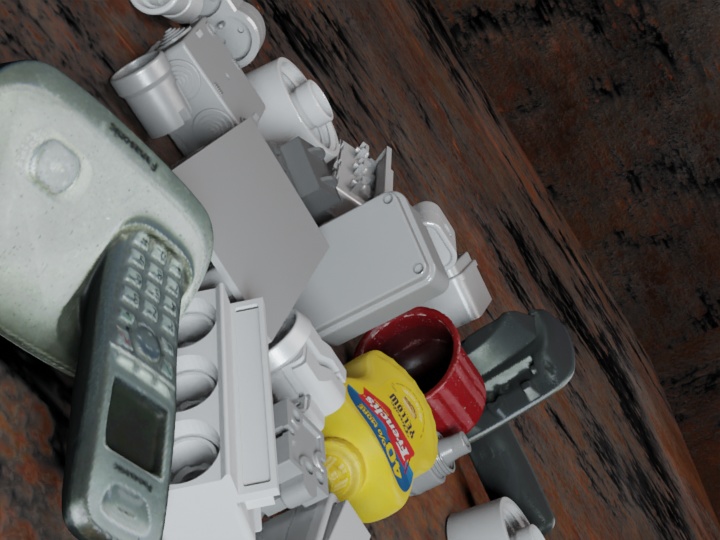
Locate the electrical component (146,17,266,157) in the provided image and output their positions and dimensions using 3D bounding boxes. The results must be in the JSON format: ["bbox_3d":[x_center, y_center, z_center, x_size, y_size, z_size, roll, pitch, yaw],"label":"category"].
[{"bbox_3d":[-0.115,-0.130,0.783,0.099,0.048,0.099,56,17,-20],"label":"electrical component"}]

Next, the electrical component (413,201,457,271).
[{"bbox_3d":[0.039,-0.019,0.992,0.053,0.095,0.059,56,17,-22],"label":"electrical component"}]

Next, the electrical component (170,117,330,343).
[{"bbox_3d":[-0.087,-0.019,0.665,0.105,0.060,0.186,59,16,-11],"label":"electrical component"}]

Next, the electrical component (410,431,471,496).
[{"bbox_3d":[0.055,0.144,0.828,0.043,0.062,0.043,54,17,-25],"label":"electrical component"}]

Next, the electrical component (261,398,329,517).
[{"bbox_3d":[-0.051,0.105,0.575,0.048,0.055,0.066,50,19,-35],"label":"electrical component"}]

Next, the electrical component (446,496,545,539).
[{"bbox_3d":[0.124,0.240,0.887,0.108,0.060,0.108,54,17,-25],"label":"electrical component"}]

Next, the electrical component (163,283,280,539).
[{"bbox_3d":[-0.079,0.073,0.523,0.121,0.079,0.063,-100,178,-48],"label":"electrical component"}]

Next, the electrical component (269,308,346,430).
[{"bbox_3d":[-0.046,0.061,0.665,0.057,0.058,0.078,58,16,-24],"label":"electrical component"}]

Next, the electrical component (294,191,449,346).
[{"bbox_3d":[0.000,0.000,0.808,0.078,0.113,0.057,67,14,19],"label":"electrical component"}]

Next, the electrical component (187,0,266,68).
[{"bbox_3d":[-0.131,-0.240,0.914,0.138,0.052,0.073,56,17,-19],"label":"electrical component"}]

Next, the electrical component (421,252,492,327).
[{"bbox_3d":[0.083,0.027,1.086,0.057,0.078,0.113,64,16,-2],"label":"electrical component"}]

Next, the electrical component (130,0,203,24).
[{"bbox_3d":[-0.149,-0.215,0.840,0.044,0.044,0.065,63,11,4],"label":"electrical component"}]

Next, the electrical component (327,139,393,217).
[{"bbox_3d":[-0.008,-0.069,0.984,0.063,0.078,0.121,34,24,-14],"label":"electrical component"}]

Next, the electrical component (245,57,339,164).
[{"bbox_3d":[-0.059,-0.135,0.944,0.108,0.060,0.108,54,17,-26],"label":"electrical component"}]

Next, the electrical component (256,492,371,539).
[{"bbox_3d":[-0.023,0.162,0.558,0.061,0.061,0.096,58,16,-12],"label":"electrical component"}]

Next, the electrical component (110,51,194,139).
[{"bbox_3d":[-0.137,-0.116,0.713,0.046,0.040,0.040,61,15,-26],"label":"electrical component"}]
